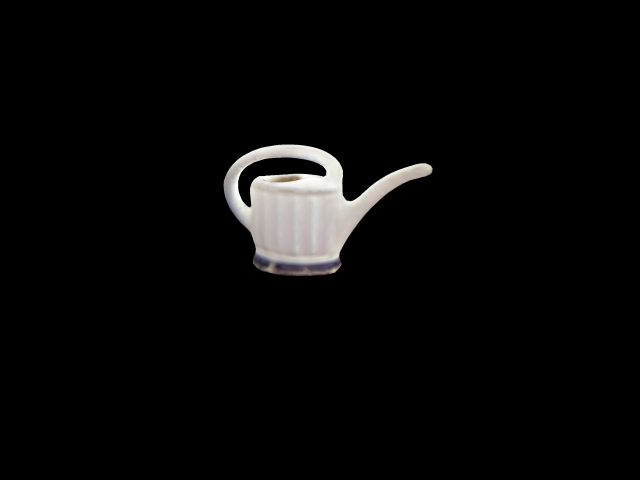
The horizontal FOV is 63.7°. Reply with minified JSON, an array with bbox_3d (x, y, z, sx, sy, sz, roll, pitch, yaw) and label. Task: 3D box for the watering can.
[{"bbox_3d":[0.003,-0.043,0.850,0.348,0.221,0.105,5,20,15],"label":"watering can"}]
